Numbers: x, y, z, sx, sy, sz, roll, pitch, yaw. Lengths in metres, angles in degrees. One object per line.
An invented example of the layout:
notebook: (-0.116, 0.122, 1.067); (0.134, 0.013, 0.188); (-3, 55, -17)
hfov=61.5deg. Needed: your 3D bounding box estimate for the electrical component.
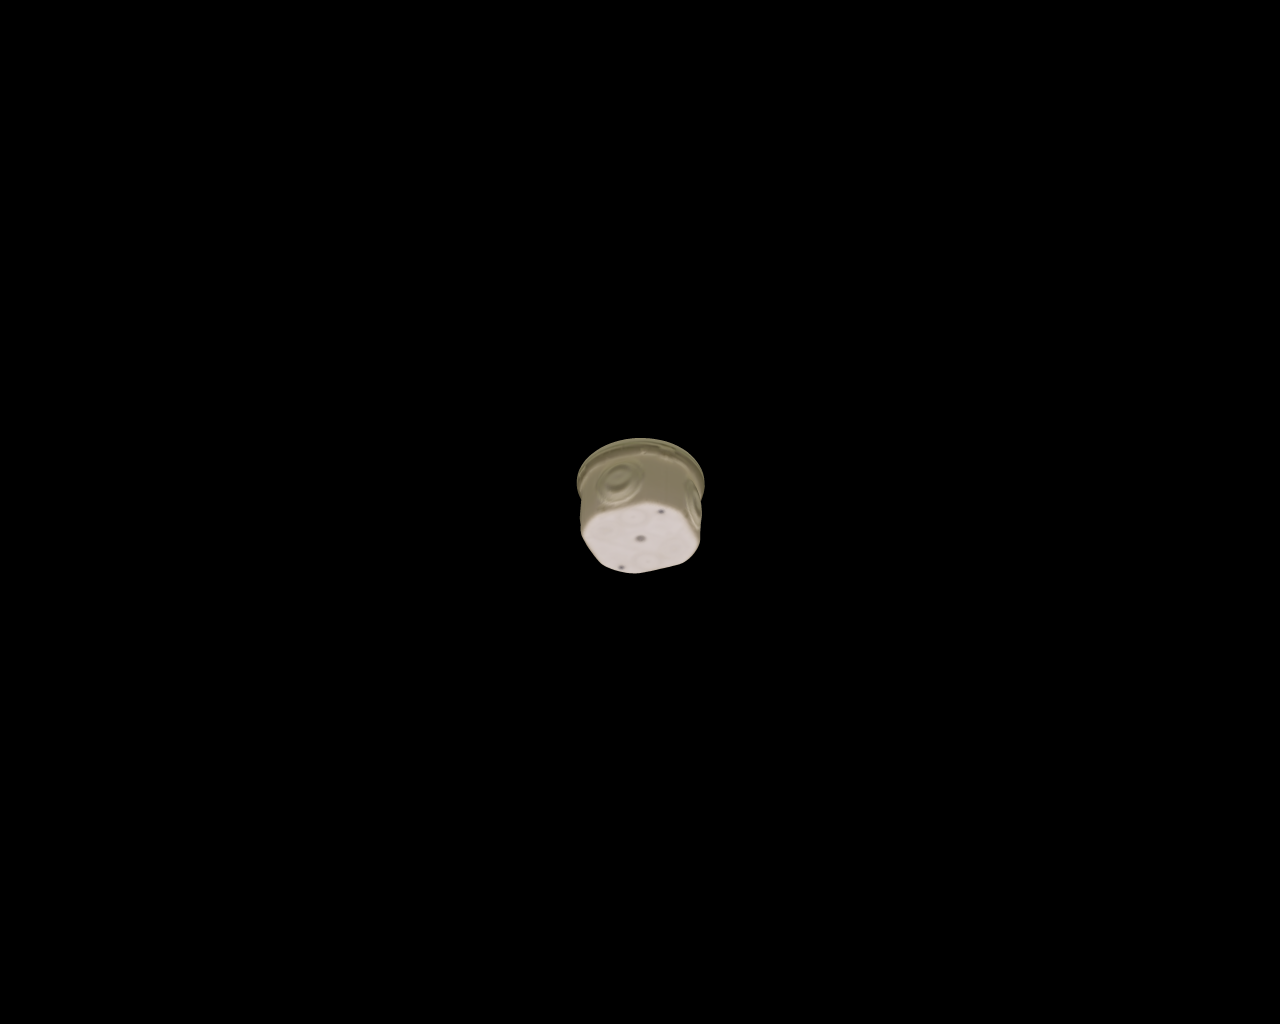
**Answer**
electrical component: (0.001, -0.003, 0.650); (0.080, 0.051, 0.080); (0, -40, 0)
